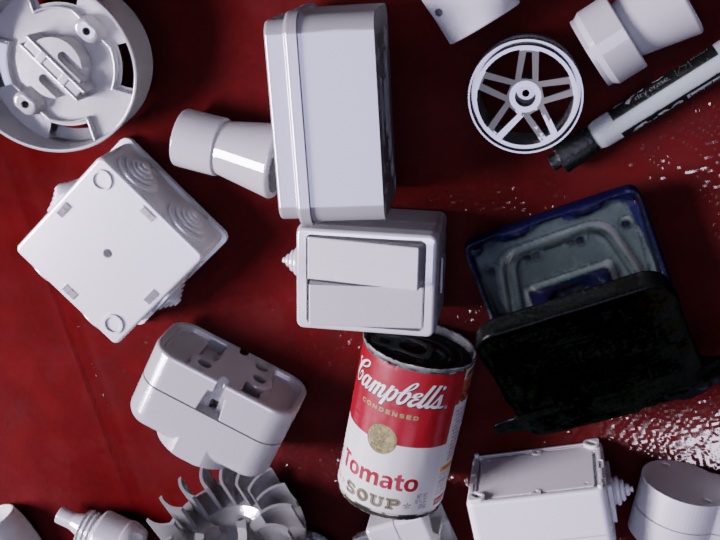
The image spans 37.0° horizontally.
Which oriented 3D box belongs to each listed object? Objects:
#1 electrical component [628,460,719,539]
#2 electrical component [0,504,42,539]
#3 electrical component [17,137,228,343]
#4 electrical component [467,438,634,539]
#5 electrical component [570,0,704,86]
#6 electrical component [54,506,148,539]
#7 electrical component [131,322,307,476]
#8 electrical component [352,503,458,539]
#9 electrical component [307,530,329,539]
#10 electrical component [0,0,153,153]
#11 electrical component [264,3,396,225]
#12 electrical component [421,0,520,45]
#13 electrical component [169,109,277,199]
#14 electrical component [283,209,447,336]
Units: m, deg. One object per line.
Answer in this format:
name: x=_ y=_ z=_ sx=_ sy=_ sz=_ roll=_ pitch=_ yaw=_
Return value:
electrical component: x=0.235 y=0.135 z=0.631 sx=0.138 sy=0.052 sz=0.073 roll=11 pitch=109 yaw=6
electrical component: x=-0.260 y=0.211 z=0.749 sx=0.079 sy=0.043 sz=0.077 roll=-17 pitch=104 yaw=16
electrical component: x=-0.144 y=-0.017 z=0.650 sx=0.100 sy=0.048 sz=0.100 roll=45 pitch=109 yaw=-7
electrical component: x=0.118 y=0.146 z=0.650 sx=0.096 sy=0.061 sz=0.061 roll=-9 pitch=106 yaw=13
electrical component: x=0.145 y=-0.129 z=0.565 sx=0.055 sy=0.045 sz=0.045 roll=-31 pitch=100 yaw=18
electrical component: x=-0.177 y=0.178 z=0.728 sx=0.061 sy=0.035 sz=0.035 roll=24 pitch=110 yaw=4
electrical component: x=-0.090 y=0.083 z=0.671 sx=0.095 sy=0.053 sz=0.059 roll=27 pitch=110 yaw=0
electrical component: x=0.020 y=0.181 z=0.687 sx=0.077 sy=0.047 sz=0.065 roll=-20 pitch=103 yaw=16
electrical component: x=-0.040 y=0.202 z=0.696 sx=0.048 sy=0.062 sz=0.048 roll=3 pitch=108 yaw=9
electrical component: x=-0.171 y=-0.118 z=0.613 sx=0.099 sy=0.064 sz=0.099 roll=3 pitch=108 yaw=9
electrical component: x=-0.014 y=-0.087 z=0.589 sx=0.057 sy=0.078 sz=0.113 roll=-1 pitch=108 yaw=7
electrical component: x=0.063 y=-0.172 z=0.566 sx=0.079 sy=0.043 sz=0.077 roll=-29 pitch=101 yaw=16
electrical component: x=-0.077 y=-0.070 z=0.626 sx=0.065 sy=0.044 sz=0.044 roll=15 pitch=110 yaw=10
electrical component: x=0.000 y=0.000 z=0.624 sx=0.096 sy=0.061 sz=0.061 roll=4 pitch=109 yaw=9
